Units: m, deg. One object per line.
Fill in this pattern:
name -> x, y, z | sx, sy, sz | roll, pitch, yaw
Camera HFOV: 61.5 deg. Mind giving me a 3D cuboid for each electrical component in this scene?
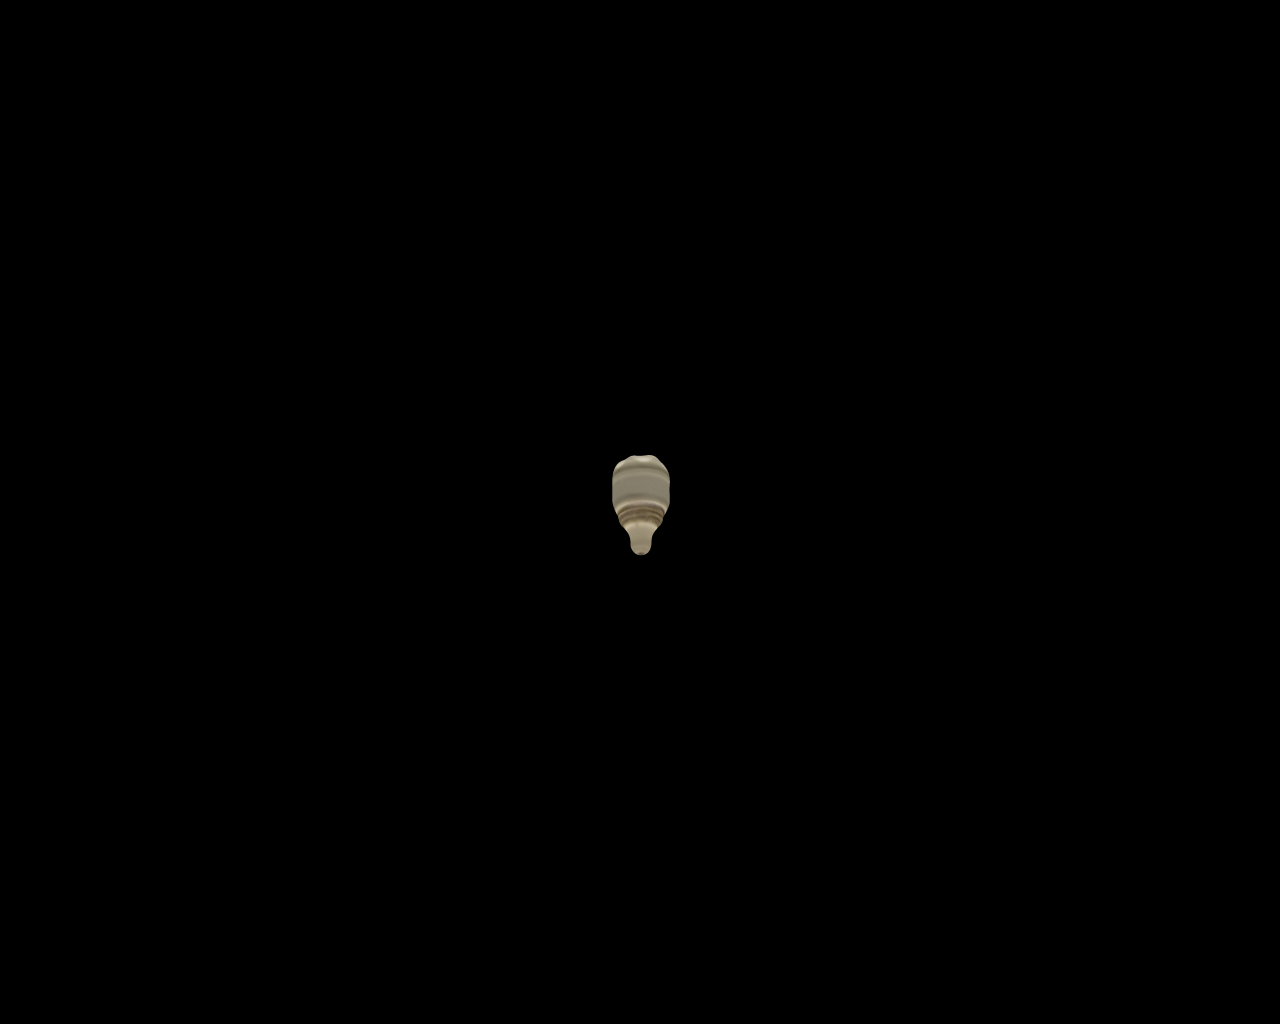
electrical component -> 0.001, -0.003, 0.650 | 0.035, 0.061, 0.035 | 0, -23, 0
